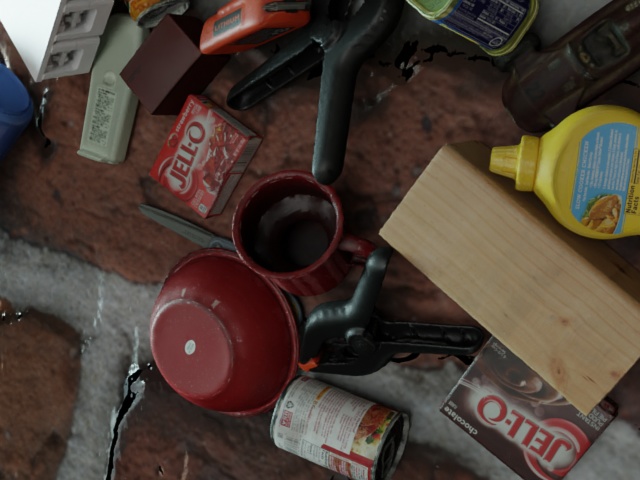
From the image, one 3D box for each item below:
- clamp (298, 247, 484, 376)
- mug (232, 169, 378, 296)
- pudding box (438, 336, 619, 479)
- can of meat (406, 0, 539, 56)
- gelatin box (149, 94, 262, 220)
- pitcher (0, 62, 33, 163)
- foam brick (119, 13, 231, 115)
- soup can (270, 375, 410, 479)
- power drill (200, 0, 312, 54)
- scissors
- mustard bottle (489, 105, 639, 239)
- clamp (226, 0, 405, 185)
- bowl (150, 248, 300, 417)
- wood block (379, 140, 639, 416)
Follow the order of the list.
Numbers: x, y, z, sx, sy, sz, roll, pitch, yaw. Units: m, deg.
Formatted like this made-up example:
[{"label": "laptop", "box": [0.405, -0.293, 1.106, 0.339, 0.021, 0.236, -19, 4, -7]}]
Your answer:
[{"label": "clamp", "box": [0.050, 0.078, 0.887, 0.120, 0.039, 0.172, 40, 139, -8]}, {"label": "mug", "box": [-0.006, 0.001, 0.885, 0.117, 0.081, 0.093, 10, 75, 18]}, {"label": "pudding box", "box": [0.166, 0.135, 0.854, 0.113, 0.039, 0.090, 39, 112, 17]}, {"label": "can of meat", "box": [0.099, -0.191, 0.799, 0.057, 0.083, 0.102, -56, 48, 19]}, {"label": "gelatin box", "box": [-0.105, -0.075, 0.965, 0.073, 0.030, 0.089, 38, 111, 17]}, {"label": "pitcher", "box": [-0.390, -0.067, 1.053, 0.149, 0.145, 0.243, 42, 111, -8]}, {"label": "foam brick", "box": [-0.130, -0.156, 0.955, 0.078, 0.051, 0.053, -45, 76, 24]}, {"label": "soup can", "box": [0.017, 0.163, 0.916, 0.102, 0.068, 0.068, 18, 104, 24]}, {"label": "power drill", "box": [-0.081, -0.255, 0.890, 0.185, 0.057, 0.187, -9, 94, 52]}, {"label": "scissors", "box": [-0.086, 0.027, 0.977, 0.202, 0.016, 0.096, 10, 101, 25]}, {"label": "mustard bottle", "box": [0.219, -0.047, 0.768, 0.192, 0.058, 0.096, 7, 107, 10]}, {"label": "clamp", "box": [0.016, -0.155, 0.866, 0.210, 0.036, 0.165, -54, 46, 16]}, {"label": "bowl", "box": [-0.099, 0.091, 0.959, 0.162, 0.055, 0.162, 9, 106, 30]}, {"label": "wood block", "box": [0.160, 0.022, 0.813, 0.206, 0.090, 0.090, 42, 112, 16]}]
